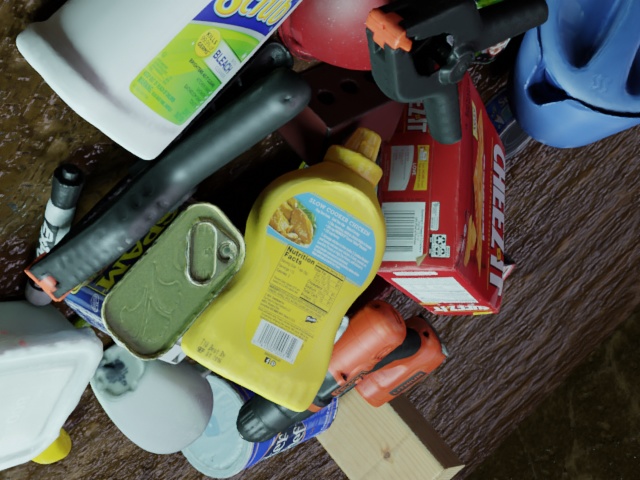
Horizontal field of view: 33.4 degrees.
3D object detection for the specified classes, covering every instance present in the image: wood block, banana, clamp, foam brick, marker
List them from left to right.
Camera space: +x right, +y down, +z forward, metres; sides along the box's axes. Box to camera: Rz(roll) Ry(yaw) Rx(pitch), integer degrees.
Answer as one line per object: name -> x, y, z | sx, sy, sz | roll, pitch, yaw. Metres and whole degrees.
banana -> -0.209, 0.131, 0.831 | 0.069, 0.037, 0.198 | -25, 153, -38
marker -> -0.167, -0.003, 0.669 | 0.020, 0.020, 0.121 | -23, 152, -40
clamp -> -0.086, -0.039, 0.615 | 0.210, 0.036, 0.164 | -42, -166, 0
foam brick -> 0.015, -0.093, 0.763 | 0.078, 0.053, 0.051 | -29, 156, -30
wood block -> 0.050, 0.200, 1.179 | 0.091, 0.206, 0.090 | -45, 159, 10
clamp -> 0.077, -0.112, 0.691 | 0.171, 0.039, 0.120 | -6, 128, -50

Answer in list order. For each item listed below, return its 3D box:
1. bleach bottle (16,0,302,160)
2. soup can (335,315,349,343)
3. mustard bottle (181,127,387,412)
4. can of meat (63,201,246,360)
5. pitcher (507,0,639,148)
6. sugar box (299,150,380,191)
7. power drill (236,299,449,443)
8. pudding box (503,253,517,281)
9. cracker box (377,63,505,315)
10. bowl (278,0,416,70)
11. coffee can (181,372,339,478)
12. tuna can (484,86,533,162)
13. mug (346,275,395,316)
bleach bottle -> -0.032, -0.156, 0.547 | 0.251, 0.068, 0.102 | -45, 160, 2
soup can -> -0.034, 0.050, 0.886 | 0.068, 0.102, 0.068 | -35, 158, -17
mustard bottle -> -0.009, 0.011, 0.716 | 0.191, 0.096, 0.058 | -63, -160, -7
can of meat -> -0.110, 0.018, 0.682 | 0.102, 0.084, 0.057 | -50, 122, -16
pitcher -> 0.229, -0.149, 0.857 | 0.243, 0.149, 0.145 | 60, 38, -87
sugar box -> -0.006, 0.001, 0.815 | 0.093, 0.048, 0.176 | 67, 44, -60
power drill -> 0.028, 0.125, 0.991 | 0.185, 0.057, 0.187 | -38, 162, 19
pudding box -> 0.131, 0.004, 1.068 | 0.039, 0.113, 0.089 | -54, 156, 23
cracker box -> 0.107, -0.034, 0.889 | 0.072, 0.164, 0.213 | 0, 168, 19
bowl -> 0.052, -0.164, 0.687 | 0.162, 0.055, 0.162 | -36, 158, -17
coffee can -> -0.063, 0.166, 1.061 | 0.140, 0.103, 0.103 | -13, 145, -52
tuna can -> 0.183, -0.113, 1.041 | 0.086, 0.034, 0.086 | -35, 158, -17
mug -> 0.030, 0.008, 0.943 | 0.117, 0.081, 0.093 | -34, 158, -17
